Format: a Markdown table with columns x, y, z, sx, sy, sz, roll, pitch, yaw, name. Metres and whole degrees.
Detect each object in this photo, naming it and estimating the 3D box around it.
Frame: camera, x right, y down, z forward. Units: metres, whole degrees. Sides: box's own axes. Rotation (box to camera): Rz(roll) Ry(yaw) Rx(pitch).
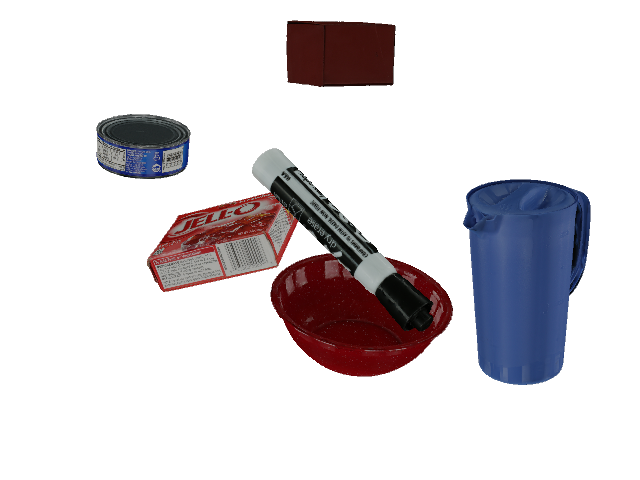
| x | y | z | sx | sy | sz | roll | pitch | yaw | name |
| --- | --- | --- | --- | --- | --- | --- | --- | --- | --- |
| 0.035 | 0.073 | 0.954 | 0.162 | 0.055 | 0.162 | 4 | 29 | -2 | bowl |
| 0.011 | 0.000 | 0.518 | 0.121 | 0.020 | 0.020 | 46 | 22 | 24 | marker |
| 0.260 | 0.050 | 1.338 | 0.149 | 0.243 | 0.145 | 1 | 22 | 14 | pitcher |
| 0.017 | -0.156 | 0.890 | 0.078 | 0.051 | 0.053 | -7 | 16 | -36 | foam brick |
| -0.066 | -0.001 | 0.733 | 0.089 | 0.030 | 0.073 | -13 | 22 | 17 | gelatin box |
| -0.164 | -0.087 | 0.990 | 0.086 | 0.034 | 0.086 | 5 | 25 | -3 | tuna can |
